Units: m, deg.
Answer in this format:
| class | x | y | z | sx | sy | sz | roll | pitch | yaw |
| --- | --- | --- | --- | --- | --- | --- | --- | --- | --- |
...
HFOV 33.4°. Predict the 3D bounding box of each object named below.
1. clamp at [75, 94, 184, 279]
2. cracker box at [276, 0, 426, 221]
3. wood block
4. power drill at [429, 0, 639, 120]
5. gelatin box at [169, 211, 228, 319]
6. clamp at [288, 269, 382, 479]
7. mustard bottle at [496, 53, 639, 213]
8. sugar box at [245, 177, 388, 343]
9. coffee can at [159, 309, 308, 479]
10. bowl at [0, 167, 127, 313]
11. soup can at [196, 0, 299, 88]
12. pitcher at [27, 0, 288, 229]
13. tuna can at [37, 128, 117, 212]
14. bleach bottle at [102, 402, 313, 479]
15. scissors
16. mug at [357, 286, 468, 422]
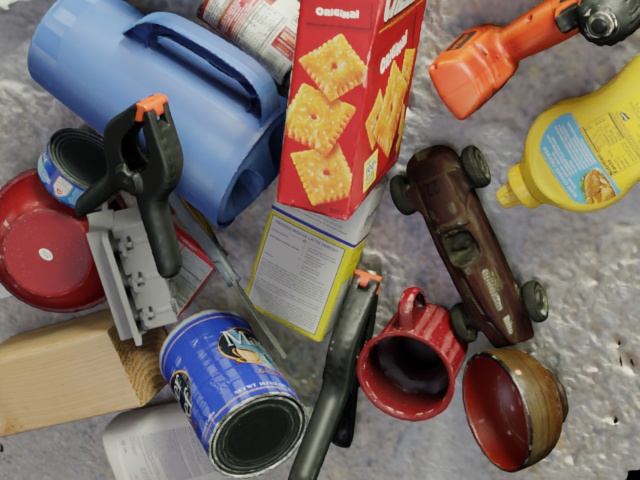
| class | x | y | z | sx | sy | sz | roll | pitch | yaw |
| --- | --- | --- | --- | --- | --- | --- | --- | --- | --- |
| clamp | -0.166 | -0.056 | 0.931 | 0.120 | 0.039 | 0.171 | 22 | 126 | 18 |
| cracker box | 0.034 | -0.145 | 0.871 | 0.072 | 0.164 | 0.214 | 16 | 117 | 13 |
| wood block | -0.268 | 0.141 | 1.166 | 0.206 | 0.090 | 0.091 | -16 | 104 | 28 |
| power drill | 0.176 | -0.158 | 0.805 | 0.188 | 0.184 | 0.057 | -24 | 102 | 39 |
| gelatin box | -0.148 | 0.026 | 1.100 | 0.073 | 0.030 | 0.089 | 39 | 121 | 2 |
| clamp | 0.019 | 0.134 | 1.014 | 0.036 | 0.164 | 0.210 | 16 | 107 | 13 |
| mustard bottle | 0.228 | -0.077 | 0.879 | 0.192 | 0.058 | 0.096 | -31 | 97 | 30 |
| sugar box | -0.006 | 0.001 | 1.020 | 0.093 | 0.048 | 0.176 | 27 | 116 | 13 |
| coffee can | -0.087 | 0.148 | 1.045 | 0.140 | 0.102 | 0.103 | 50 | 133 | 48 |
| bowl | -0.273 | 0.007 | 1.097 | 0.162 | 0.055 | 0.162 | 0 | 105 | 0 |
| soup can | -0.049 | -0.191 | 0.943 | 0.102 | 0.068 | 0.069 | 40 | 121 | 2 |
| pitcher | -0.142 | -0.135 | 0.971 | 0.243 | 0.145 | 0.149 | 35 | 101 | 9 |
| tuna can | -0.238 | -0.069 | 1.065 | 0.086 | 0.086 | 0.034 | 43 | 123 | 1 |
| bleach bottle | -0.108 | 0.218 | 1.147 | 0.251 | 0.068 | 0.102 | -13 | 106 | 25 |
| scissors | -0.091 | 0.026 | 1.041 | 0.016 | 0.096 | 0.202 | -35 | 95 | 1 |
| mug | 0.090 | 0.099 | 0.999 | 0.093 | 0.081 | 0.117 | -1 | 111 | 23 |
